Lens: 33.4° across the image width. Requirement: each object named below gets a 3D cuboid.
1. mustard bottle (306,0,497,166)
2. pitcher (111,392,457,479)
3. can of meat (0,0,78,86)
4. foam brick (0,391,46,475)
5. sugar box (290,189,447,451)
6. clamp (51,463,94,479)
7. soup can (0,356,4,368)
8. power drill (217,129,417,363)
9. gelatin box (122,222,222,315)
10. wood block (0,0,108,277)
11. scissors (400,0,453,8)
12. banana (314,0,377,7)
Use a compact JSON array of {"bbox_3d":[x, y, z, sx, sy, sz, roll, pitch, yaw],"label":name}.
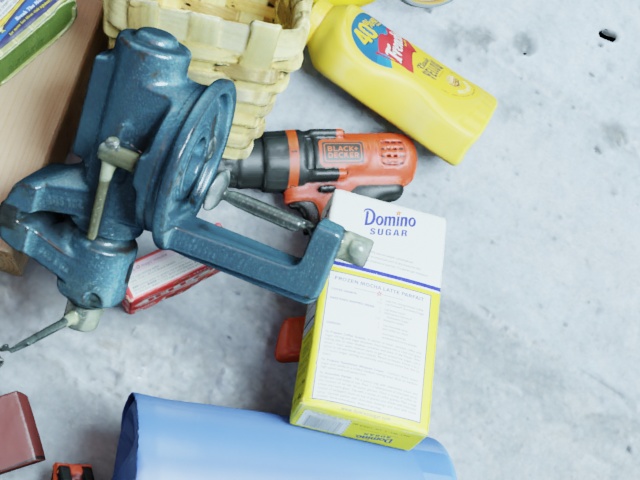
[{"bbox_3d":[0.052,-0.141,0.881,0.191,0.058,0.096,34,34,1],"label":"mustard bottle"},{"bbox_3d":[-0.026,0.188,0.754,0.242,0.145,0.149,8,45,-16],"label":"pitcher"},{"bbox_3d":[-0.236,-0.164,0.758,0.084,0.057,0.102,45,74,0],"label":"can of meat"},{"bbox_3d":[-0.233,0.143,0.771,0.053,0.078,0.051,-16,82,-13],"label":"foam brick"},{"bbox_3d":[0.037,0.056,0.777,0.093,0.048,0.176,15,57,-9],"label":"sugar box"},{"bbox_3d":[-0.172,0.241,0.743,0.039,0.120,0.171,10,71,-35],"label":"clamp"},{"bbox_3d":[-0.287,0.063,0.785,0.068,0.068,0.102,-30,83,-15],"label":"soup can"},{"bbox_3d":[-0.006,0.001,0.851,0.184,0.057,0.187,-2,78,-10],"label":"power drill"},{"bbox_3d":[-0.113,0.023,0.820,0.089,0.073,0.030,-26,84,-14],"label":"gelatin box"},{"bbox_3d":[-0.239,-0.088,0.817,0.090,0.090,0.206,18,74,-5],"label":"wood block"},{"bbox_3d":[0.146,-0.262,0.934,0.201,0.016,0.096,-24,107,-20],"label":"scissors"},{"bbox_3d":[0.000,-0.227,0.912,0.197,0.037,0.069,-15,87,-15],"label":"banana"}]
